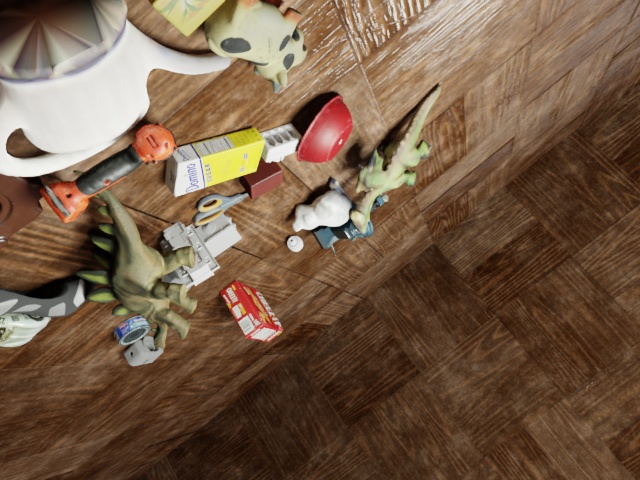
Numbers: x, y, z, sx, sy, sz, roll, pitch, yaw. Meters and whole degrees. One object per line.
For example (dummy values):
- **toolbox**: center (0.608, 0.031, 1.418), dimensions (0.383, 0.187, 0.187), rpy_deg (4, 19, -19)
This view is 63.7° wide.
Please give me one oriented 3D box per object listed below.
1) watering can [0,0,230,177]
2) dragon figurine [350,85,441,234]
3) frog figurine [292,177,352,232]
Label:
- **watering can**: center (-0.251, -0.206, 0.622), dimensions (0.352, 0.105, 0.220), rpy_deg (-41, 167, -23)
- **dragon figurine**: center (0.179, -0.201, 1.312), dimensions (0.246, 0.123, 0.402), rpy_deg (-31, 146, -57)
- **frog figurine**: center (0.004, -0.069, 1.367), dimensions (0.161, 0.122, 0.136), rpy_deg (-44, -178, -15)
